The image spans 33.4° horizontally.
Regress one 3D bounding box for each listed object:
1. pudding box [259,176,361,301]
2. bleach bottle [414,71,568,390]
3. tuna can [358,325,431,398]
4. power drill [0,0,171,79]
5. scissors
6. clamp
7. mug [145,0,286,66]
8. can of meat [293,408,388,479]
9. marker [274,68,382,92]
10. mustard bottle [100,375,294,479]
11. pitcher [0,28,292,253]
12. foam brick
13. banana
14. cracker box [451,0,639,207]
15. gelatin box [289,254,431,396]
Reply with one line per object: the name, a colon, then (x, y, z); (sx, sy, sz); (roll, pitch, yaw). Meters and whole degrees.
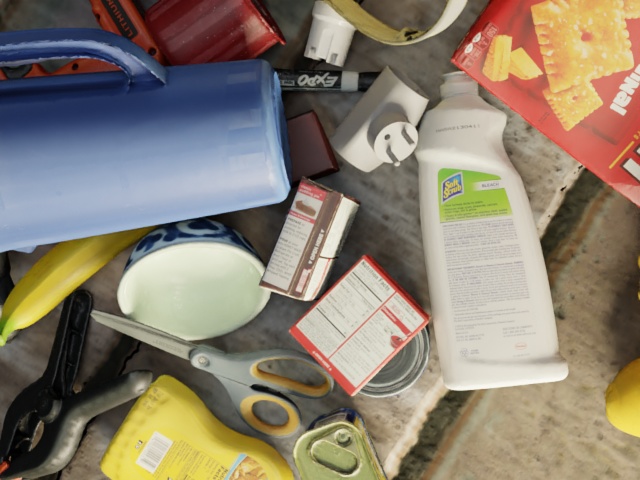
pudding box: (-0.006, 0.001, 0.843); (0.039, 0.113, 0.090); (21, 92, 8)
bleach bottle: (0.133, -0.010, 0.856); (0.102, 0.068, 0.251); (-6, 87, 2)
tuna can: (0.048, 0.086, 0.878); (0.086, 0.033, 0.086); (0, 90, 5)
power drill: (-0.232, -0.151, 0.891); (0.188, 0.057, 0.184); (-33, 91, 8)
scissors: (-0.090, 0.112, 0.873); (0.201, 0.016, 0.096); (10, 120, -1)
clamp: (-0.208, 0.139, 0.882); (0.120, 0.039, 0.171); (34, 98, 42)
mug: (-0.092, -0.183, 0.866); (0.081, 0.093, 0.117); (-34, 67, 9)
can of meat: (0.022, 0.189, 0.856); (0.057, 0.084, 0.102); (-22, 89, 5)
marker: (0.000, -0.133, 0.887); (0.121, 0.020, 0.020); (3, 91, 5)
mustard bottle: (-0.079, 0.201, 0.878); (0.191, 0.058, 0.096); (34, 101, 4)
pitcher: (-0.148, -0.075, 0.791); (0.243, 0.149, 0.145); (-7, 84, 3)
foam brick: (-0.030, -0.069, 0.874); (0.078, 0.053, 0.051); (-20, 88, 5)
banana: (-0.191, 0.015, 0.885); (0.197, 0.070, 0.037); (-41, 125, -6)
cracker box: (0.231, -0.140, 0.806); (0.214, 0.072, 0.164); (39, 124, 4)
gelatin box: (0.032, 0.067, 0.846); (0.089, 0.030, 0.073); (-45, 85, 4)
